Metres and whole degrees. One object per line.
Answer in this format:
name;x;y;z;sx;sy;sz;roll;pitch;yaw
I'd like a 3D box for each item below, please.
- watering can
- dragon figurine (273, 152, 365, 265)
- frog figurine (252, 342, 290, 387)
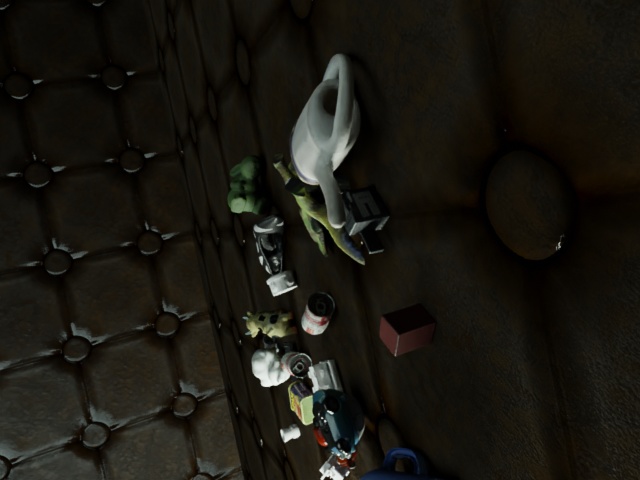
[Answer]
watering can;0.009;-0.164;0.930;0.221;0.104;0.353;134;143;-66
dragon figurine;0.003;-0.056;1.121;0.237;0.122;0.419;78;169;-56
frog figurine;-0.167;0.437;1.736;0.162;0.122;0.135;-123;47;-64
